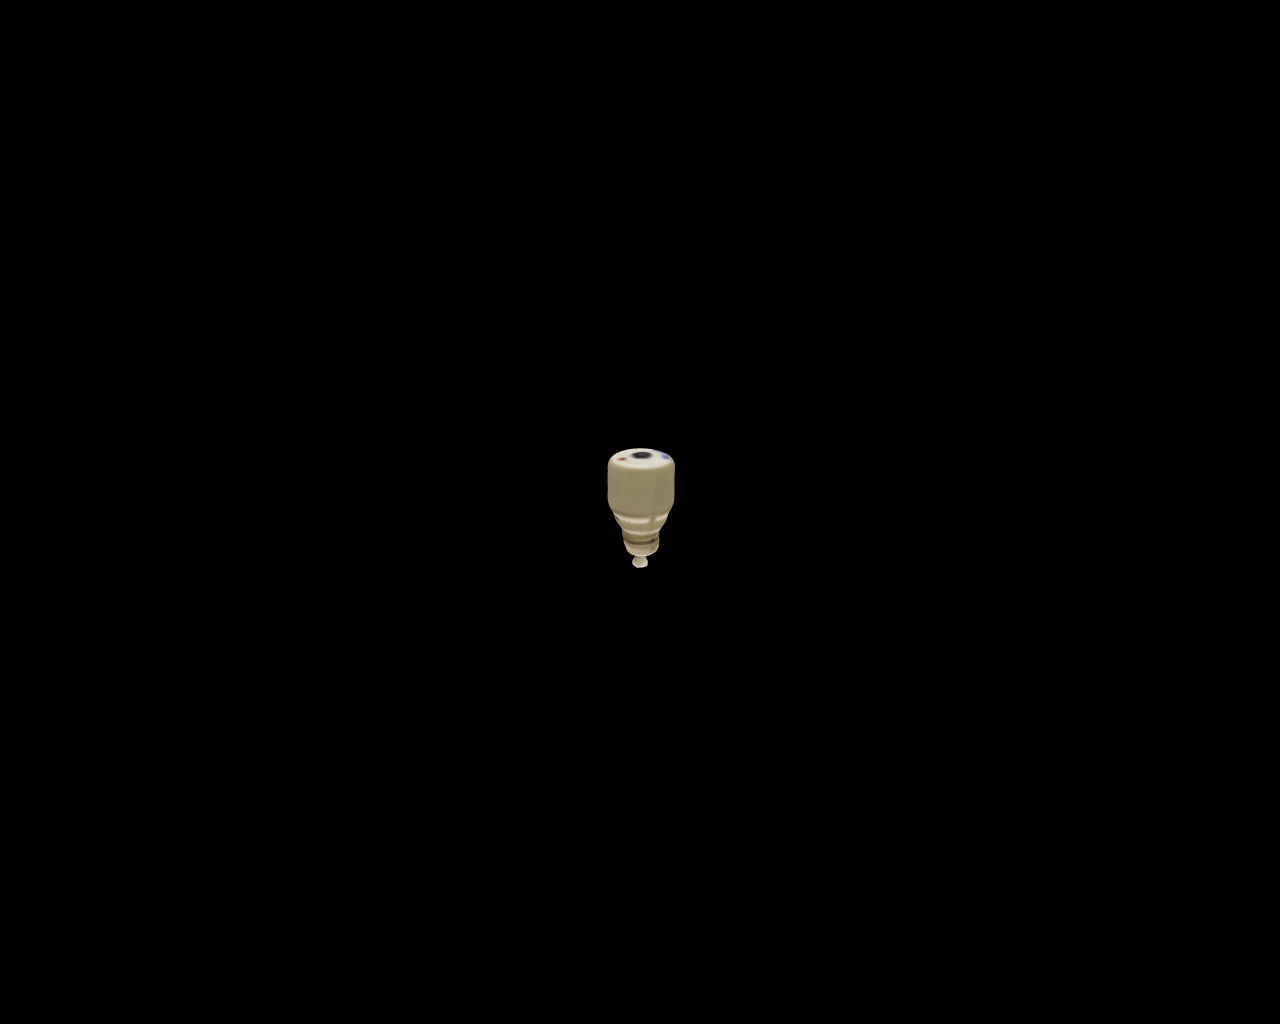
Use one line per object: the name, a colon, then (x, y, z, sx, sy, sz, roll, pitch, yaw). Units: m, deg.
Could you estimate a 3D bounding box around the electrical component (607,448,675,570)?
electrical component: (0.001, -0.003, 0.650, 0.040, 0.078, 0.040, 0, 22, 0)
